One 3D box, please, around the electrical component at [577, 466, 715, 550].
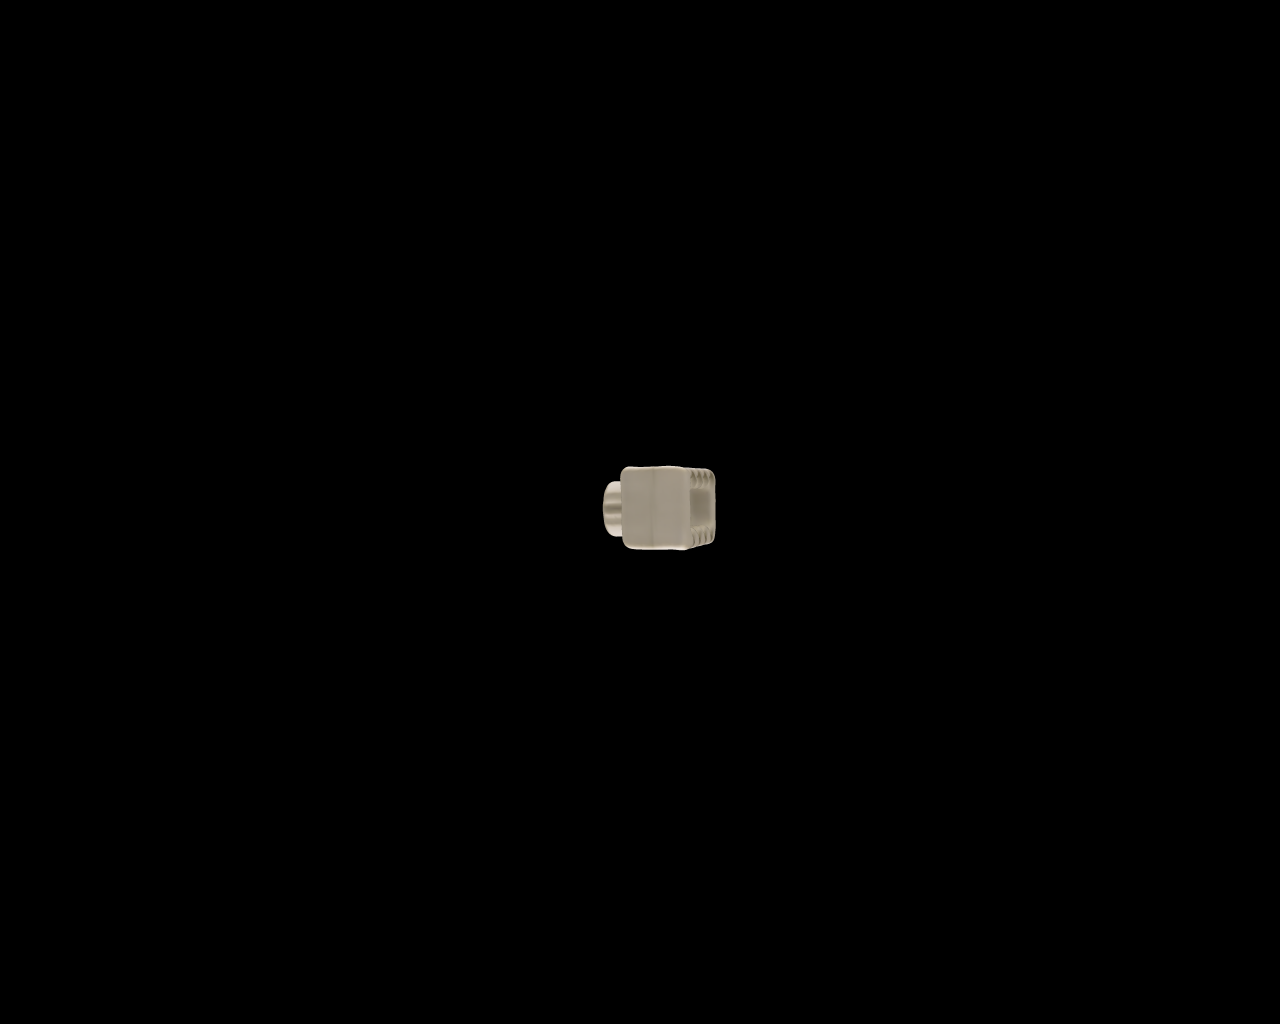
[{"bbox_3d":[0.001,-0.003,0.650,0.076,0.047,0.083,0,0,15],"label":"electrical component"}]
